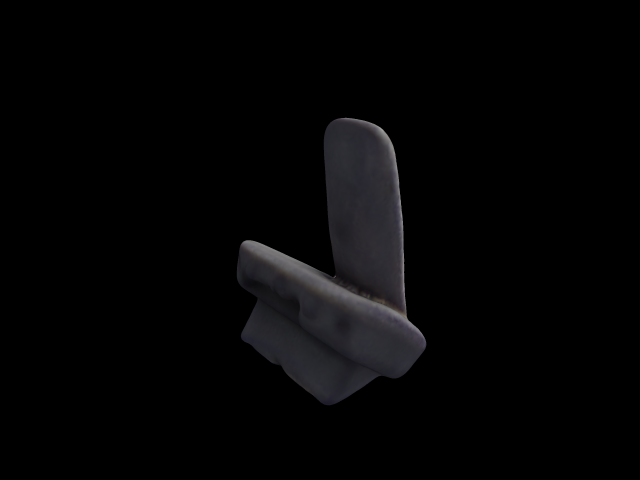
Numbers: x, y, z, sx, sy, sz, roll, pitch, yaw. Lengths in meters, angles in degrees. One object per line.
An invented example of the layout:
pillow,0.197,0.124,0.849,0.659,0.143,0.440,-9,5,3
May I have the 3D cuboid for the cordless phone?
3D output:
cordless phone,0.004,0.001,0.400,0.147,0.185,0.094,22,32,40
